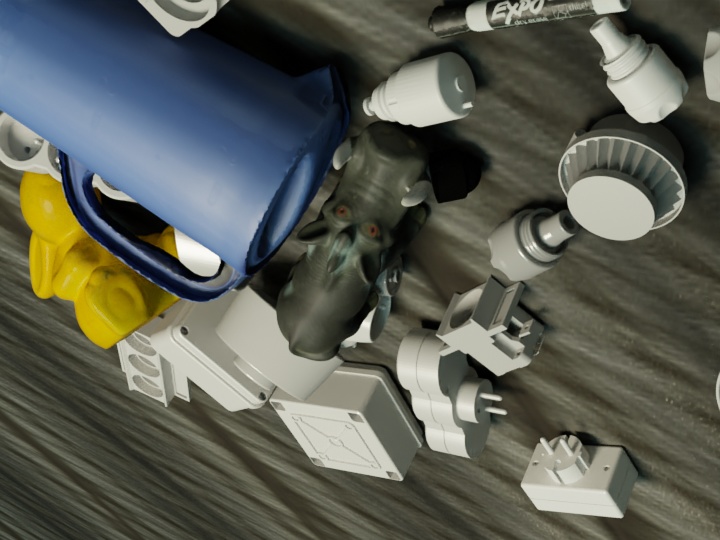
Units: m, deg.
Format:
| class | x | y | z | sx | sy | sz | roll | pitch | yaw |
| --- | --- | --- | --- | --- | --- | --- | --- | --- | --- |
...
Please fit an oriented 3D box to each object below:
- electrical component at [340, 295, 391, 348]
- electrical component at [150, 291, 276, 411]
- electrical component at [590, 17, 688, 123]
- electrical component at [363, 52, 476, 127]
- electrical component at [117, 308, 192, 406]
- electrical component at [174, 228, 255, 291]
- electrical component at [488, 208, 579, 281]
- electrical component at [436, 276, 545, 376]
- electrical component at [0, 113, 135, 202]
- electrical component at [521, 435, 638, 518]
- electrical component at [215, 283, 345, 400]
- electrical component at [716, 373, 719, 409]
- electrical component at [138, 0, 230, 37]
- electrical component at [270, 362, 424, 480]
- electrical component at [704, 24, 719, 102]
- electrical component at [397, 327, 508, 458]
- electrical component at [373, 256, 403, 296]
| class | x | y | z | sx | sy | sz | roll | pitch | yaw |
| --- | --- | --- | --- | --- | --- | --- | --- | --- | --- |
| electrical component | -0.017 | 0.038 | 0.892 | 0.077 | 0.043 | 0.079 | 18 | 145 | 18 |
| electrical component | -0.122 | 0.067 | 0.980 | 0.113 | 0.078 | 0.057 | 43 | 147 | -18 |
| electrical component | 0.148 | -0.110 | 0.581 | 0.061 | 0.035 | 0.035 | 45 | 144 | -17 |
| electrical component | 0.035 | -0.108 | 0.664 | 0.078 | 0.040 | 0.040 | -7 | 132 | 42 |
| electrical component | -0.197 | 0.072 | 1.057 | 0.079 | 0.063 | 0.121 | 23 | 146 | 11 |
| electrical component | -0.107 | -0.034 | 0.821 | 0.064 | 0.099 | 0.099 | 13 | 144 | 13 |
| electrical component | 0.118 | -0.021 | 0.713 | 0.043 | 0.043 | 0.062 | 40 | 144 | -14 |
| electrical component | 0.101 | 0.045 | 0.814 | 0.064 | 0.042 | 0.081 | 39 | 147 | -15 |
| electrical component | -0.217 | -0.092 | 0.868 | 0.138 | 0.052 | 0.074 | 17 | -177 | 10 |
| electrical component | 0.177 | 0.165 | 0.907 | 0.083 | 0.047 | 0.075 | -5 | 133 | 41 |
| electrical component | -0.073 | 0.066 | 0.913 | 0.108 | 0.060 | 0.108 | 39 | 179 | 0 |
| electrical component | 0.283 | 0.068 | 0.685 | 0.099 | 0.064 | 0.099 | 20 | 145 | 15 |
| electrical component | -0.082 | -0.213 | 0.598 | 0.105 | 0.060 | 0.186 | 45 | 144 | -22 |
| electrical component | -0.011 | 0.139 | 1.009 | 0.109 | 0.056 | 0.108 | 3 | 138 | 35 |
| electrical component | 0.206 | -0.104 | 0.536 | 0.062 | 0.043 | 0.043 | 5 | 139 | 30 |
| electrical component | 0.087 | 0.106 | 0.894 | 0.074 | 0.052 | 0.138 | 7 | 140 | 31 |
| electrical component | 0.000 | 0.000 | 0.833 | 0.065 | 0.044 | 0.044 | 7 | 140 | 23 |
